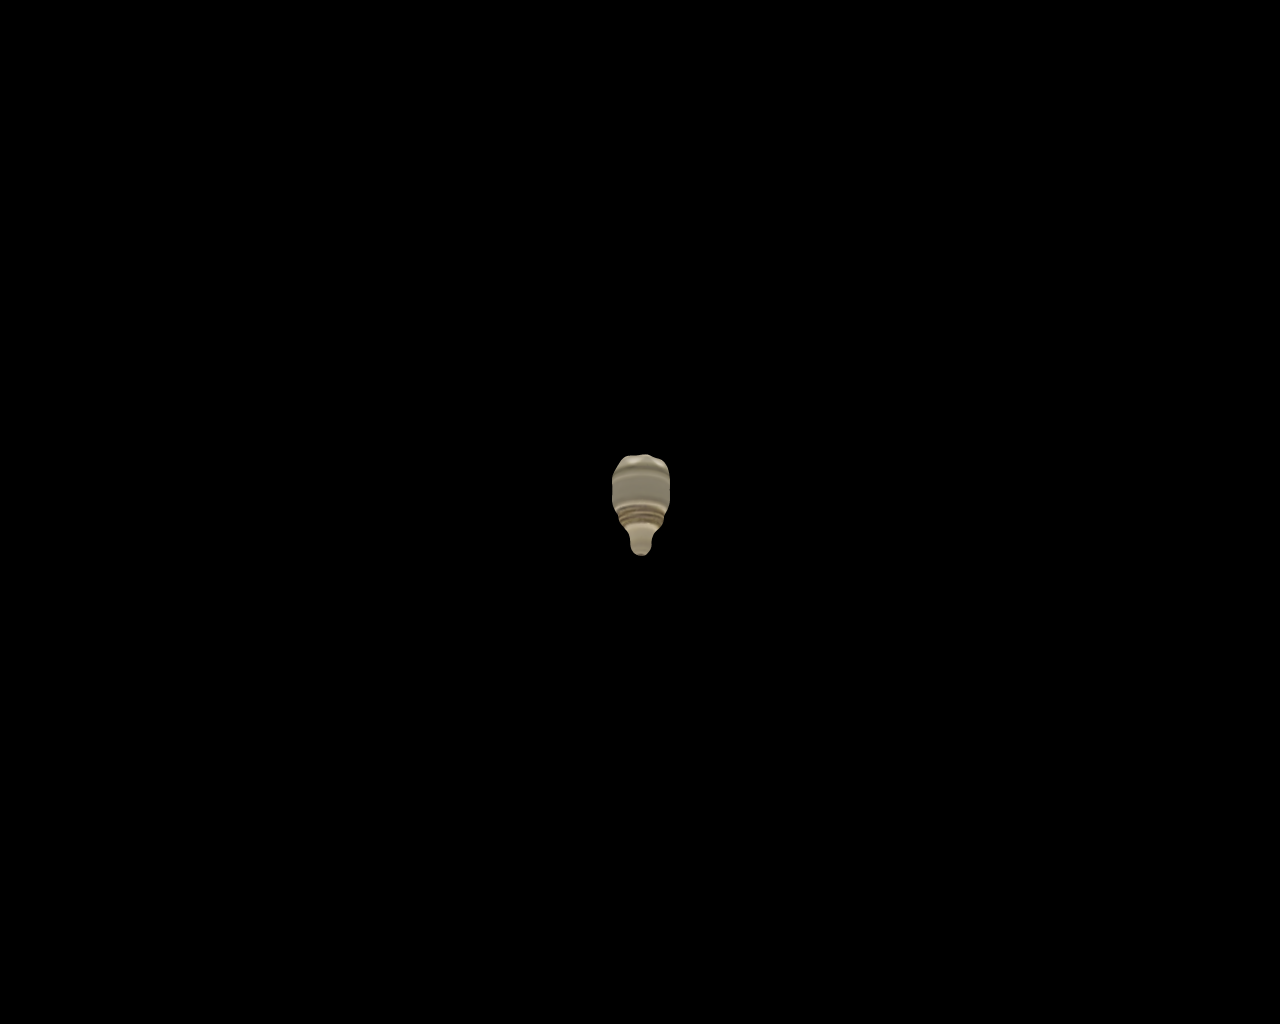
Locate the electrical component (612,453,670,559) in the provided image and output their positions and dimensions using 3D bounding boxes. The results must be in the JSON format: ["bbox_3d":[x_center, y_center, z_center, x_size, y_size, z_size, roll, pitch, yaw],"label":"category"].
[{"bbox_3d":[0.001,-0.003,0.650,0.035,0.061,0.035,0,-19,0],"label":"electrical component"}]
